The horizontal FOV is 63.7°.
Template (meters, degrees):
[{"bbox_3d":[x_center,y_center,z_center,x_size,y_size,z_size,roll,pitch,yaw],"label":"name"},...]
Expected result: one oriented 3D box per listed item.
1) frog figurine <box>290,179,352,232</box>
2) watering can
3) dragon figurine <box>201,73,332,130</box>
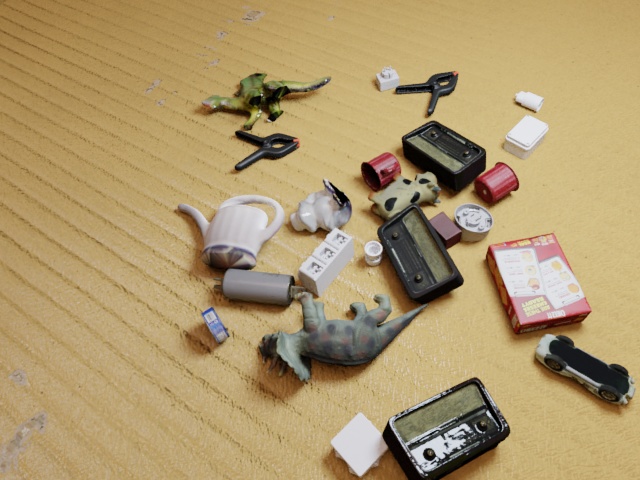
[{"bbox_3d":[0.004,-0.070,1.398,0.157,0.122,0.139,-46,65,19],"label":"frog figurine"},{"bbox_3d":[-0.261,-0.023,1.387,0.347,0.102,0.229,-2,55,21],"label":"watering can"},{"bbox_3d":[-0.187,-0.501,1.703,0.412,0.119,0.248,-24,49,-11],"label":"dragon figurine"}]
